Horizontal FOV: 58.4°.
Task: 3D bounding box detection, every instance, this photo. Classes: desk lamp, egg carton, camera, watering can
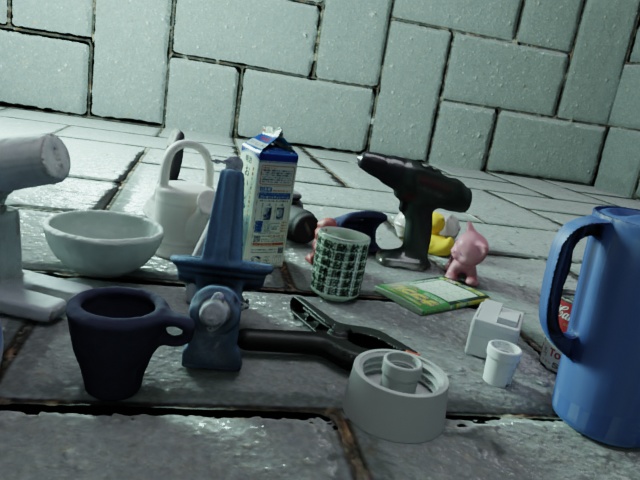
[{"bbox_3d":[-0.382,-0.031,0.689,0.203,0.213,0.118,11,15,6],"label":"desk lamp"},{"bbox_3d":[0.252,-0.033,1.346,0.150,0.069,0.107,14,16,17],"label":"egg carton"},{"bbox_3d":[-0.075,-0.049,1.152,0.144,0.101,0.136,-3,19,-37],"label":"camera"},{"bbox_3d":[-0.219,-0.069,0.958,0.172,0.194,0.101,18,17,29],"label":"watering can"}]

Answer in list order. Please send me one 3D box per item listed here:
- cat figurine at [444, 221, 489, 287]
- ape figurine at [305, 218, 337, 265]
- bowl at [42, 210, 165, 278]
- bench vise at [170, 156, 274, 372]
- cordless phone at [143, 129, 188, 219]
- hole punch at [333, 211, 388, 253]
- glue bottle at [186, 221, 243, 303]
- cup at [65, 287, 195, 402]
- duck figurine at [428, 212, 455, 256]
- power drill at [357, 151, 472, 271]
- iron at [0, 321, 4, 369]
[{"bbox_3d":[0.277,0.021,1.071,0.067,0.118,0.128,11,15,6],"label":"cat figurine"},{"bbox_3d":[0.009,0.004,1.025,0.076,0.092,0.078,14,16,19],"label":"ape figurine"},{"bbox_3d":[-0.315,0.011,0.838,0.167,0.075,0.167,9,15,-2],"label":"bowl"},{"bbox_3d":[-0.098,0.023,0.646,0.122,0.220,0.206,2,17,-26],"label":"bench vise"},{"bbox_3d":[-0.285,-0.119,1.120,0.094,0.185,0.147,-1,18,-33],"label":"cordless phone"},{"bbox_3d":[0.069,-0.026,1.170,0.109,0.091,0.100,-1,18,-32],"label":"hole punch"},{"bbox_3d":[-0.136,0.006,0.776,0.078,0.173,0.037,8,15,-4],"label":"glue bottle"},{"bbox_3d":[-0.179,0.104,0.543,0.117,0.095,0.091,9,15,0],"label":"cup"},{"bbox_3d":[0.251,-0.017,1.254,0.078,0.086,0.104,-5,21,-43],"label":"duck figurine"},{"bbox_3d":[0.169,-0.053,1.104,0.229,0.208,0.075,8,15,-5],"label":"power drill"},{"bbox_3d":[-0.353,0.056,0.525,0.119,0.141,0.257,-2,19,-35],"label":"iron"}]
